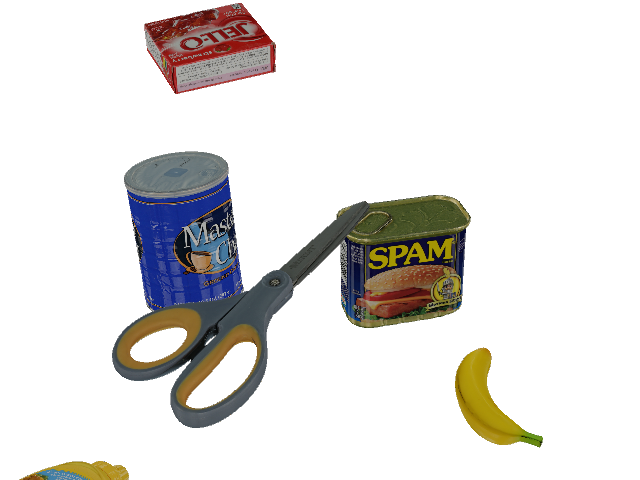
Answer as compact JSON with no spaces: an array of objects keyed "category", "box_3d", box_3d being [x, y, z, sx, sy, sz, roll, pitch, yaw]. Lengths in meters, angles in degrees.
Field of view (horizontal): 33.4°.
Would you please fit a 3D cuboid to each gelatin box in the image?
[{"category":"gelatin box","box_3d":[-0.090,-0.158,0.868,0.089,0.030,0.073,-17,44,-18]}]

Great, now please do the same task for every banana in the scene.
[{"category":"banana","box_3d":[0.189,0.181,1.230,0.069,0.037,0.198,10,24,-15]}]

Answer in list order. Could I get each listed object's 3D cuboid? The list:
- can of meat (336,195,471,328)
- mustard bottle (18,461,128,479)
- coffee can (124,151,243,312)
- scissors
[{"category":"can of meat","box_3d":[0.065,0.017,0.850,0.102,0.084,0.057,-8,30,-11]},{"category":"mustard bottle","box_3d":[-0.220,0.223,0.853,0.096,0.058,0.191,7,15,28]},{"category":"coffee can","box_3d":[-0.136,-0.006,1.076,0.103,0.140,0.103,-4,26,2]},{"category":"scissors","box_3d":[-0.047,0.030,0.624,0.096,0.016,0.201,10,41,18]}]
